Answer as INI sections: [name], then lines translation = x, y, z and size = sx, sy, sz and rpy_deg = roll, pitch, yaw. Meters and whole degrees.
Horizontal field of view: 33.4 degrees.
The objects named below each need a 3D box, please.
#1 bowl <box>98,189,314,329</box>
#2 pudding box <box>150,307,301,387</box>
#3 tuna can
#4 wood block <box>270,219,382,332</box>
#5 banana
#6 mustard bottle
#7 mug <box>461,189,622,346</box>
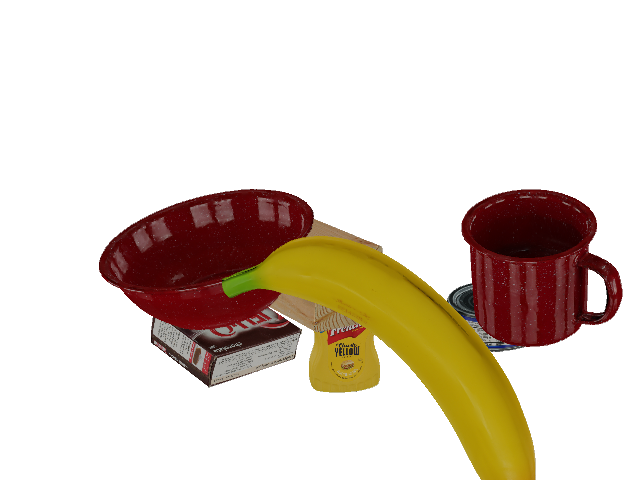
[bowl]
translation = -0.078, 0.020, 0.793
size = 0.162, 0.055, 0.162
rpy_deg = -11, 25, 5
[pudding box]
translation = -0.088, 0.088, 0.997
size = 0.090, 0.039, 0.113
rpy_deg = 30, 30, 36
[tuna can]
translation = 0.156, 0.067, 0.963
size = 0.086, 0.034, 0.086
rpy_deg = -4, 20, 1
[wood block]
translation = -0.029, 0.028, 1.247
size = 0.090, 0.090, 0.206
rpy_deg = -8, 20, -36
[banana]
translation = 0.045, 0.056, 0.548
size = 0.198, 0.070, 0.037
rpy_deg = 38, 29, 5
[mustard bottle]
translation = 0.032, 0.108, 1.433
size = 0.096, 0.192, 0.058
rpy_deg = -3, 19, -6
[mug]
translation = 0.159, 0.025, 0.757
size = 0.117, 0.081, 0.093
rpy_deg = 18, 41, 35
